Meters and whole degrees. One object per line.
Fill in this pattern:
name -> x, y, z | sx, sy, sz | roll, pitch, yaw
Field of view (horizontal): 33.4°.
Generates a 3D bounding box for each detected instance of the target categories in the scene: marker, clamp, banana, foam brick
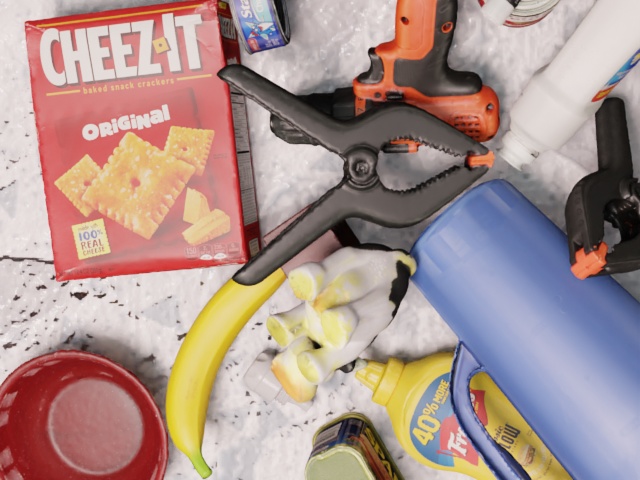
marker -> 0.156, -0.202, 0.737 | 0.020, 0.020, 0.121 | 39, 100, 1
clamp -> 0.023, -0.063, 0.798 | 0.210, 0.036, 0.164 | -11, 98, -3
clamp -> 0.225, -0.037, 0.800 | 0.120, 0.171, 0.039 | 45, 139, 11
banana -> -0.084, 0.095, 0.893 | 0.070, 0.037, 0.198 | 19, 85, 15
foam brick -> -0.006, 0.001, 0.860 | 0.051, 0.078, 0.053 | -33, 92, 12

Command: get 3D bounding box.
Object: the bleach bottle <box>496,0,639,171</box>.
bleach bottle -> 0.225, -0.157, 0.808 | 0.068, 0.102, 0.251 | 42, 107, 11

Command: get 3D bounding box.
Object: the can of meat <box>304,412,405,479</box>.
can of meat -> 0.031, 0.203, 0.877 | 0.057, 0.084, 0.102 | -30, 92, 10

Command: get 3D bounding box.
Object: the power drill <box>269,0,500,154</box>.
power drill -> 0.042, -0.151, 0.809 | 0.184, 0.057, 0.187 | -1, 129, 9

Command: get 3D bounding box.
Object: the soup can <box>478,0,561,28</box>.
soup can -> 0.152, -0.197, 0.801 | 0.068, 0.102, 0.068 | 1, 97, 7

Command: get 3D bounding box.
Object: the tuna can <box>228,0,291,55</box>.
tuna can -> -0.049, -0.191, 0.838 | 0.034, 0.086, 0.086 | -12, 95, 7

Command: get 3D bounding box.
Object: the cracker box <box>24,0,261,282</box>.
cracker box -> -0.143, -0.080, 0.872 | 0.164, 0.072, 0.214 | -5, 96, 8

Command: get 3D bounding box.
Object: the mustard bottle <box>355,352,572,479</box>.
mustard bottle -> 0.118, 0.146, 0.871 | 0.191, 0.058, 0.096 | 25, 98, 4

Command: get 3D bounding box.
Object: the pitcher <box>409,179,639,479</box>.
pitcher -> 0.171, 0.080, 0.800 | 0.243, 0.149, 0.145 | 48, 136, 15

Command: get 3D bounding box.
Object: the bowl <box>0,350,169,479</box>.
bowl -> -0.202, 0.168, 0.919 | 0.162, 0.055, 0.162 | 1, 97, 8
